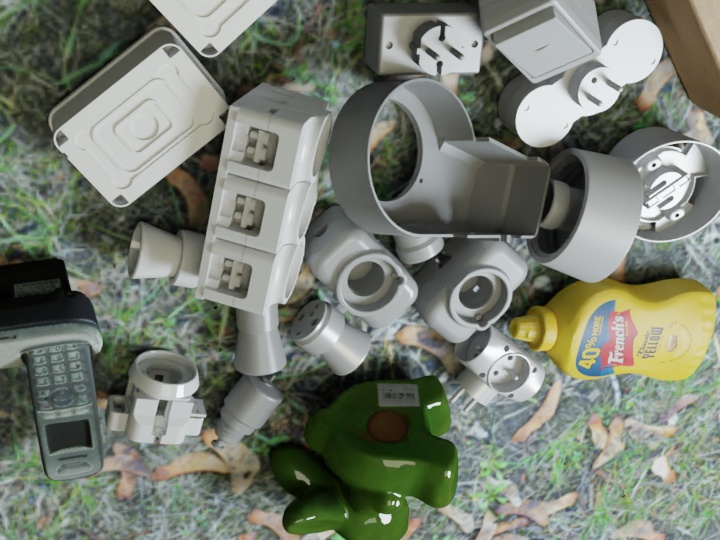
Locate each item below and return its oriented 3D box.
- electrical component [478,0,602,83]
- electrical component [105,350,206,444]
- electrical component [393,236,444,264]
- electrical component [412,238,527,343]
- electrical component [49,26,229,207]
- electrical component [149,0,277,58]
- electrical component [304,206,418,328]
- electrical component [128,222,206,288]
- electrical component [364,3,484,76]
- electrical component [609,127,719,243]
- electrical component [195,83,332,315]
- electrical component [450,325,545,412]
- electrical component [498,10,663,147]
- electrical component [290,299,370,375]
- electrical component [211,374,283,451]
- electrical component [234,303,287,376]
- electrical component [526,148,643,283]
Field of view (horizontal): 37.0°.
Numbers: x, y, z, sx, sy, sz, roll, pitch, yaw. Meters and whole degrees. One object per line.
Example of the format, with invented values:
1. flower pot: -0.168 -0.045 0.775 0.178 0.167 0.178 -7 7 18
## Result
1. electrical component: 0.139 -0.184 0.811 0.062 0.061 0.096 -20 147 32
2. electrical component: -0.164 0.103 0.880 0.078 0.058 0.057 8 116 -22
3. electrical component: 0.044 -0.034 0.891 0.040 0.040 0.046 -26 115 -5
4. electrical component: 0.092 0.011 0.917 0.054 0.059 0.095 38 99 -30
5. electrical component: -0.158 -0.111 0.774 0.113 0.057 0.078 -38 121 3
6. electrical component: -0.118 -0.213 0.736 0.078 0.057 0.113 -42 121 5
7. electrical component: 0.000 0.000 0.881 0.054 0.059 0.095 -43 121 6
8. electrical component: -0.148 -0.011 0.835 0.055 0.045 0.045 11 112 -23
9. electrical component: 0.054 -0.168 0.804 0.083 0.075 0.047 -4 117 -16
10. electrical component: 0.259 -0.073 0.927 0.099 0.064 0.099 -8 118 -15
11. electrical component: -0.069 -0.053 0.804 0.062 0.089 0.150 16 112 5
12. electrical component: 0.115 0.096 0.976 0.077 0.044 0.079 36 100 -30
13. electrical component: 0.183 -0.148 0.858 0.138 0.073 0.052 -36 121 2
14. electrical component: -0.025 0.057 0.910 0.045 0.045 0.055 -46 120 7
15. electrical component: -0.100 0.122 0.921 0.040 0.040 0.078 32 102 -29
16. electrical component: -0.084 0.049 0.889 0.044 0.044 0.065 -8 113 -15
17. electrical component: 0.177 -0.049 0.890 0.060 0.108 0.108 15 110 -18
